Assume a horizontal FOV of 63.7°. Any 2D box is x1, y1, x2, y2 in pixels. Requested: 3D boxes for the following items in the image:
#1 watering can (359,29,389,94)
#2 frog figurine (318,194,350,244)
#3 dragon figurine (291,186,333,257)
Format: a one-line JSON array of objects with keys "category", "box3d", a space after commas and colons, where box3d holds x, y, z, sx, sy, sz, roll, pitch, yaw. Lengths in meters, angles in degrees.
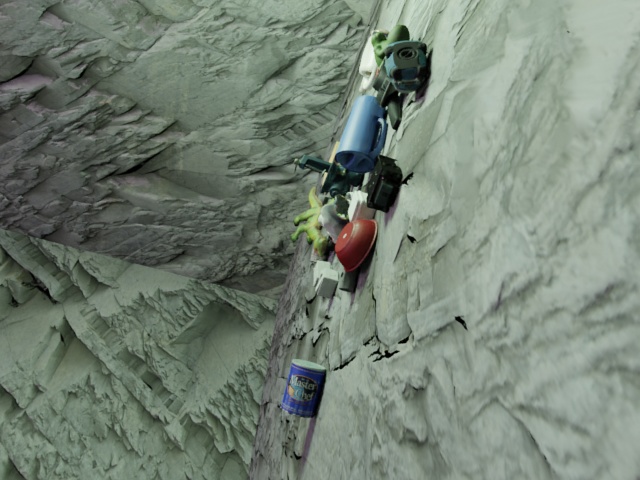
[{"category": "watering can", "box3d": [0.207, -0.682, 1.989, 0.349, 0.104, 0.223, -120, 47, -82]}, {"category": "frog figurine", "box3d": [0.056, -0.041, 1.621, 0.125, 0.138, 0.156, -56, -9, -49]}, {"category": "dragon figurine", "box3d": [0.006, -0.105, 2.086, 0.239, 0.121, 0.420, -28, 42, 43]}]
